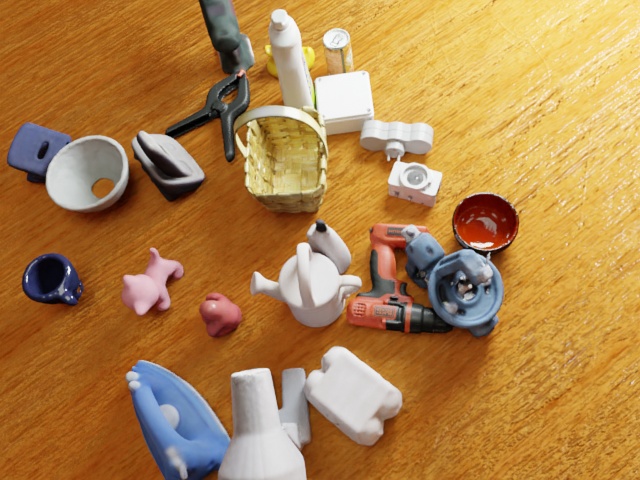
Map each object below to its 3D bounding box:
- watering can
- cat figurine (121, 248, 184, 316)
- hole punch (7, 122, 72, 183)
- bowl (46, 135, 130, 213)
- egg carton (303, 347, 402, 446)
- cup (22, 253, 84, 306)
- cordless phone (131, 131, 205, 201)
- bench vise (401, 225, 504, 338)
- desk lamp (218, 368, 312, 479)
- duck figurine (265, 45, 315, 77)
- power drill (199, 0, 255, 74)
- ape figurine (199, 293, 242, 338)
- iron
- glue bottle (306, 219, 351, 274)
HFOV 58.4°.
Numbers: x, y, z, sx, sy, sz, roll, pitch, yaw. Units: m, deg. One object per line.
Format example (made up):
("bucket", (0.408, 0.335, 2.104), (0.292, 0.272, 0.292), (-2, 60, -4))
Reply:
("watering can", (-0.024, 0.074, 0.934), (0.173, 0.194, 0.101), (-24, 66, -3))
("cat figurine", (-0.305, 0.076, 1.012), (0.067, 0.118, 0.128), (10, 69, 12))
("hole punch", (-0.560, -0.176, 1.166), (0.101, 0.091, 0.109), (7, 68, 10))
("bowl", (-0.446, -0.119, 1.136), (0.167, 0.075, 0.167), (-3, 67, 6))
("egg carton", (0.051, 0.250, 0.919), (0.150, 0.069, 0.107), (35, 76, 19))
("cup", (-0.465, 0.088, 1.040), (0.117, 0.095, 0.092), (37, 76, 20))
("cordless phone", (-0.306, -0.170, 1.078), (0.094, 0.185, 0.147), (-41, 68, -10))
("bench vise", (0.198, 0.054, 0.900), (0.207, 0.220, 0.121), (30, 74, 18))
("desk lamp", (-0.081, 0.279, 0.845), (0.118, 0.214, 0.203), (-9, 66, 4))
("duck figurine", (-0.066, -0.392, 1.195), (0.104, 0.086, 0.077), (-8, 66, 4))
("power drill", (-0.200, -0.453, 1.171), (0.075, 0.209, 0.229), (-17, 66, 0))
("ape figurine", (-0.180, 0.126, 0.988), (0.076, 0.092, 0.078), (11, 69, 12))
("iron", (-0.249, 0.281, 0.905), (0.119, 0.141, 0.257), (-38, 68, -9))
("glue bottle", (0.009, 0.003, 0.971), (0.078, 0.173, 0.037), (26, 73, 17))
